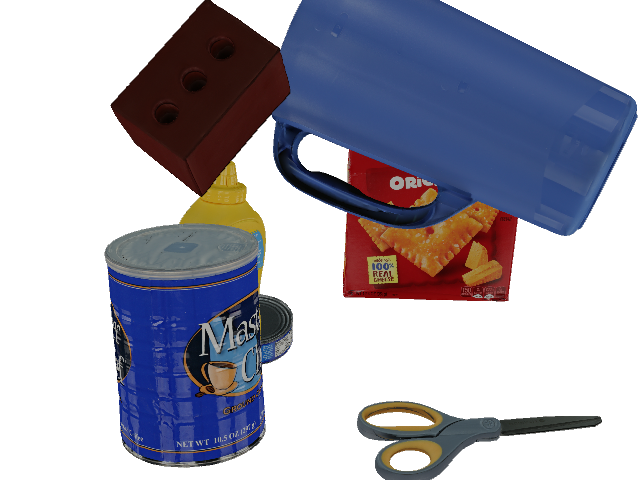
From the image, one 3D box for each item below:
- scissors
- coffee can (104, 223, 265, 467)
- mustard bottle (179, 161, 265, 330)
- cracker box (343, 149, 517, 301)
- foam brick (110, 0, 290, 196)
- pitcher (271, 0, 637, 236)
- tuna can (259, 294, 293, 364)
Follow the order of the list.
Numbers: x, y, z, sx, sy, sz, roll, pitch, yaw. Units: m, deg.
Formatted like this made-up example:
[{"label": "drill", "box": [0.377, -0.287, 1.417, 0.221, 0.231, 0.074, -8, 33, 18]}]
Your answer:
[{"label": "scissors", "box": [0.128, 0.165, 0.864, 0.202, 0.016, 0.096, 5, 34, 7]}, {"label": "coffee can", "box": [-0.091, 0.069, 0.736, 0.103, 0.140, 0.103, -1, 18, 0]}, {"label": "mustard bottle", "box": [-0.091, 0.023, 0.951, 0.058, 0.192, 0.096, 19, 21, 38]}, {"label": "cracker box", "box": [0.106, -0.050, 1.018, 0.164, 0.214, 0.072, 2, 21, 0]}, {"label": "foam brick", "box": [-0.061, -0.074, 0.558, 0.053, 0.078, 0.051, 36, -10, 14]}, {"label": "pitcher", "box": [0.090, -0.090, 0.768, 0.243, 0.149, 0.144, 26, 49, 11]}, {"label": "tuna can", "box": [-0.073, 0.099, 1.190, 0.086, 0.034, 0.086, 0, 36, 0]}]
